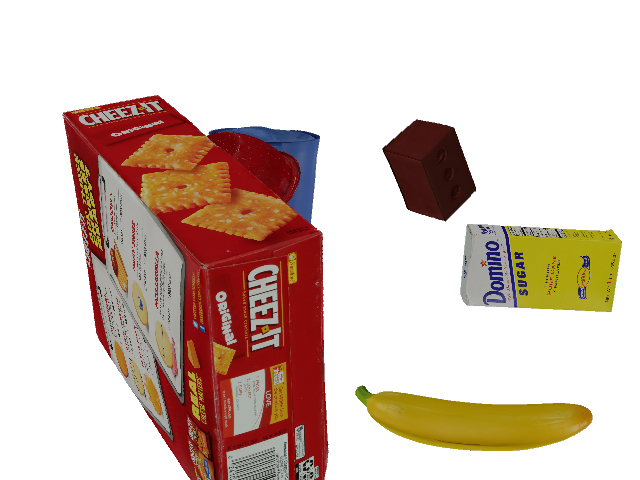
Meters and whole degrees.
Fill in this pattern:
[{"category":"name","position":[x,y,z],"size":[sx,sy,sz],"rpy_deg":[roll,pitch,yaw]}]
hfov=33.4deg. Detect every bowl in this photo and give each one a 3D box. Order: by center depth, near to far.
[{"category":"bowl","position":[-0.102,-0.053,1.000],"size":[0.162,0.055,0.162],"rpy_deg":[-21,32,14]}]

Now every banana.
[{"category":"banana","position":[0.123,0.143,0.869],"size":[0.198,0.037,0.069],"rpy_deg":[7,28,7]}]

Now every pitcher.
[{"category":"pitcher","position":[-0.072,-0.014,1.293],"size":[0.145,0.243,0.148],"rpy_deg":[12,16,38]}]

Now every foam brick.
[{"category":"foam brick","position":[0.105,-0.068,1.021],"size":[0.053,0.078,0.051],"rpy_deg":[-44,38,-23]}]

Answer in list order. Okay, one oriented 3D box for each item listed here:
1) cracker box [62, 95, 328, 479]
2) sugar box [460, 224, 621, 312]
[{"category":"cracker box","position":[-0.073,0.029,0.608],"size":[0.072,0.164,0.214],"rpy_deg":[-15,32,-24]},{"category":"sugar box","position":[0.258,0.033,1.258],"size":[0.176,0.093,0.048],"rpy_deg":[1,20,-2]}]
